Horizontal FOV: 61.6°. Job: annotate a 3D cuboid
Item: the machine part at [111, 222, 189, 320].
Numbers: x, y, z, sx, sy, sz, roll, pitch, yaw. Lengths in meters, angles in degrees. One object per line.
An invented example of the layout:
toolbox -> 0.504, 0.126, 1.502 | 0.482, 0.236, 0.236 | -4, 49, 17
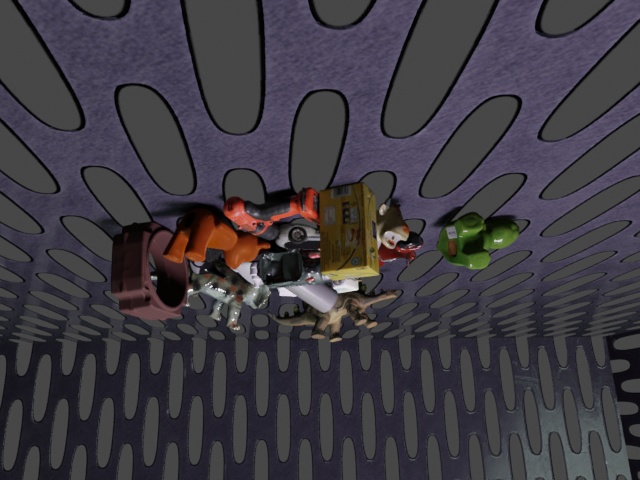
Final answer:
machine part -> -0.376, 0.071, 1.212 | 0.087, 0.201, 0.200 | -8, 161, 12

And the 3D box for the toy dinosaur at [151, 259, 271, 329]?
toy dinosaur -> -0.294, 0.116, 1.480 | 0.404, 0.192, 0.131 | 31, 167, -33

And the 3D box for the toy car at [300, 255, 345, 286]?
toy car -> -0.013, 0.076, 1.437 | 0.202, 0.089, 0.053 | 18, 112, -50

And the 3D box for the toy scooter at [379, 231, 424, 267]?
toy scooter -> 0.175, 0.031, 1.337 | 0.184, 0.075, 0.135 | -13, 158, 21

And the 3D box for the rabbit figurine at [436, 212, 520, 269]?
rabbit figurine -> 0.363, 0.005, 1.210 | 0.170, 0.121, 0.159 | -11, 170, -18

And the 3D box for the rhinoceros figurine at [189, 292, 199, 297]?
rhinoceros figurine -> -0.418, 0.125, 1.614 | 0.112, 0.073, 0.190 | 27, 151, -37

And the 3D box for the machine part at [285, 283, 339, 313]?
machine part -> -0.034, 0.129, 1.485 | 0.243, 0.079, 0.079 | 36, 146, -26

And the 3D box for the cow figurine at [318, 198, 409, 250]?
cow figurine -> 0.097, -0.021, 1.125 | 0.195, 0.127, 0.085 | 4, 168, 37

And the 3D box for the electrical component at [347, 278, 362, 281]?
electrical component -> 0.089, 0.059, 1.394 | 0.078, 0.102, 0.045 | 23, 152, -2

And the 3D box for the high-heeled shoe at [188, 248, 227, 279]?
high-heeled shoe -> -0.294, 0.010, 1.304 | 0.145, 0.086, 0.248 | 30, 148, 23

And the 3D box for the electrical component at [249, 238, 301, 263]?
electrical component -> -0.130, 0.020, 1.309 | 0.134, 0.058, 0.115 | 12, 156, -37

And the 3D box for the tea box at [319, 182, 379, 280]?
tea box -> 0.055, -0.015, 1.022 | 0.098, 0.169, 0.068 | -8, 161, 23

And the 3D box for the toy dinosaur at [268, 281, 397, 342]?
toy dinosaur -> 0.025, 0.216, 1.691 | 0.472, 0.198, 0.105 | -21, 147, 24

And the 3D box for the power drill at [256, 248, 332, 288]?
power drill -> -0.039, 0.066, 1.246 | 0.232, 0.086, 0.207 | -8, 176, 18

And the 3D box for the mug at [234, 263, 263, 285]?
mug -> -0.191, 0.061, 1.419 | 0.110, 0.081, 0.107 | 3, 155, 24

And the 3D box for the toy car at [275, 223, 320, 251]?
toy car -> -0.003, -0.004, 1.247 | 0.202, 0.056, 0.073 | 1, 156, -12

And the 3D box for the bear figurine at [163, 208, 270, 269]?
bear figurine -> -0.213, 0.017, 1.148 | 0.120, 0.132, 0.195 | -2, 151, 42
